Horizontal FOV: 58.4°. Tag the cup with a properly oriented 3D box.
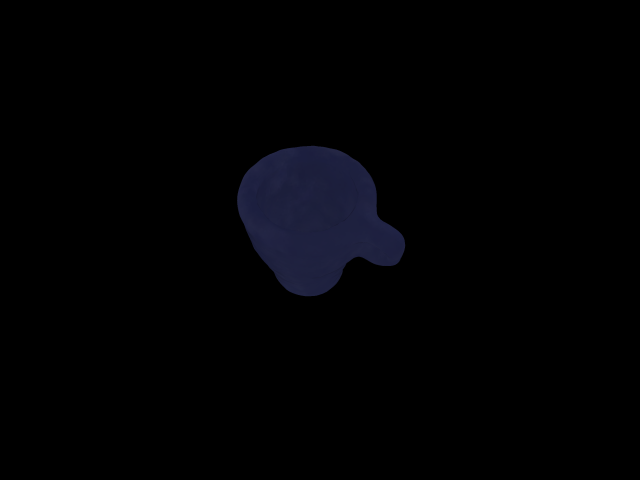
[{"bbox_3d":[0.004,0.001,0.400,0.117,0.095,0.092,27,57,20],"label":"cup"}]
